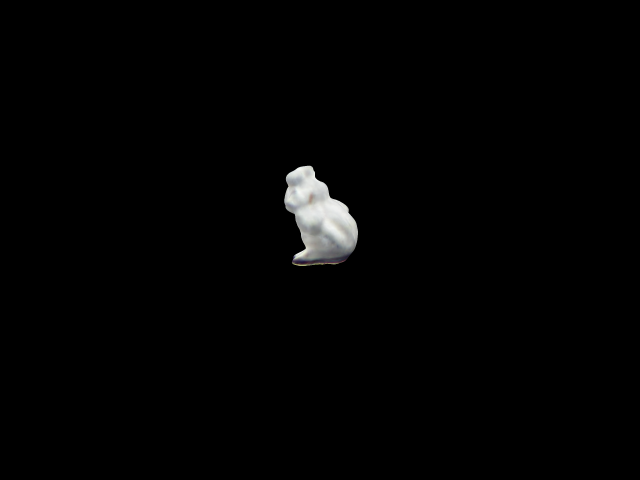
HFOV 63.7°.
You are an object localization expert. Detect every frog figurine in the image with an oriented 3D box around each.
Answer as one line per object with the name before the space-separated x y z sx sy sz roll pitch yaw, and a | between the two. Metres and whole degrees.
frog figurine | 0.003 -0.043 0.850 0.123 0.158 0.138 6 12 32
